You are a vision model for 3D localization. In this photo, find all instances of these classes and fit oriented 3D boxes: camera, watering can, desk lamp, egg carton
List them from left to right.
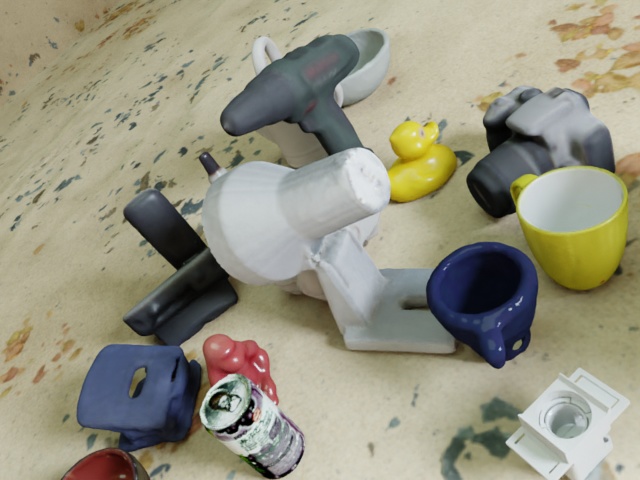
[{"bbox_3d":[-0.056,-0.206,0.855,0.173,0.195,0.100,-28,38,6],"label":"watering can"},{"bbox_3d":[0.006,0.002,0.686,0.107,0.070,0.150,6,52,39],"label":"egg carton"},{"bbox_3d":[0.017,0.006,0.556,0.202,0.214,0.118,-4,46,32],"label":"desk lamp"},{"bbox_3d":[0.218,-0.099,0.623,0.137,0.101,0.142,-35,38,-3],"label":"camera"}]

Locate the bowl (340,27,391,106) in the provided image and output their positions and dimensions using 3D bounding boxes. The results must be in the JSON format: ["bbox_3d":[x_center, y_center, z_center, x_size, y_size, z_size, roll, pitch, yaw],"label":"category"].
[{"bbox_3d":[0.050,-0.276,0.955,0.167,0.075,0.167,-19,40,17],"label":"bowl"}]

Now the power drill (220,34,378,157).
[{"bbox_3d":[-0.008,-0.150,0.748,0.075,0.209,0.230,9,54,41],"label":"power drill"}]

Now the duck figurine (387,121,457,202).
[{"bbox_3d":[0.113,-0.105,0.715,0.104,0.086,0.077,-33,38,-1],"label":"duck figurine"}]

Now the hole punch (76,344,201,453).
[{"bbox_3d":[-0.196,0.165,0.633,0.101,0.091,0.108,-19,40,18],"label":"hole punch"}]

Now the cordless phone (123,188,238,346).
[{"bbox_3d":[-0.201,0.033,0.704,0.148,0.186,0.093,-42,39,-12],"label":"cordless phone"}]

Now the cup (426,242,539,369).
[{"bbox_3d":[0.149,0.072,0.489,0.091,0.095,0.117,-18,40,18],"label":"cup"}]

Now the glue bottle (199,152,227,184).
[{"bbox_3d":[-0.103,-0.043,0.728,0.078,0.174,0.037,-36,38,-4],"label":"glue bottle"}]

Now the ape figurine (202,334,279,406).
[{"bbox_3d":[-0.089,0.133,0.593,0.075,0.092,0.078,-1,47,34],"label":"ape figurine"}]
